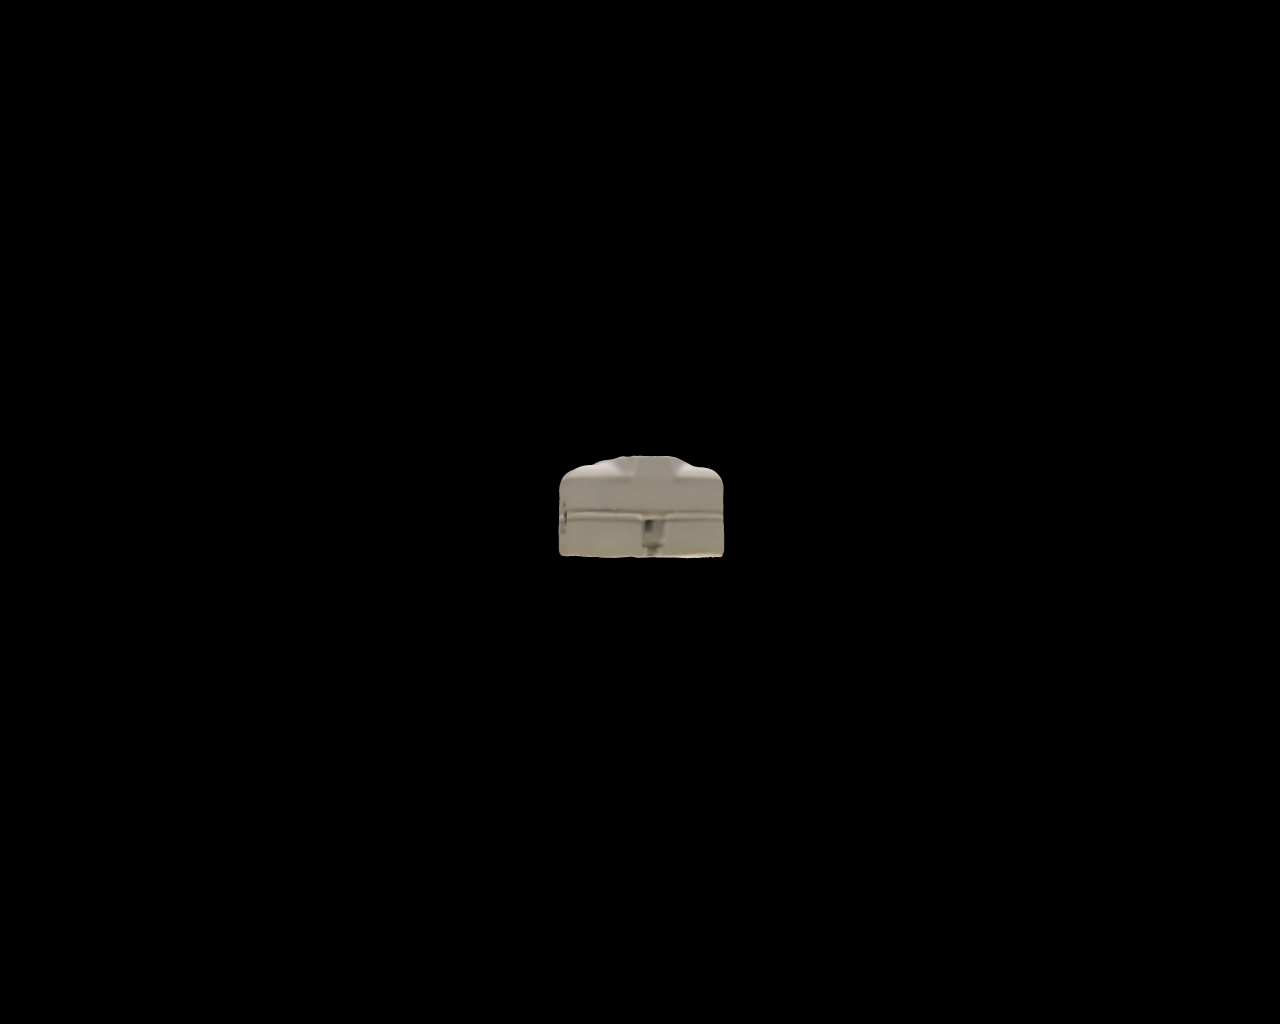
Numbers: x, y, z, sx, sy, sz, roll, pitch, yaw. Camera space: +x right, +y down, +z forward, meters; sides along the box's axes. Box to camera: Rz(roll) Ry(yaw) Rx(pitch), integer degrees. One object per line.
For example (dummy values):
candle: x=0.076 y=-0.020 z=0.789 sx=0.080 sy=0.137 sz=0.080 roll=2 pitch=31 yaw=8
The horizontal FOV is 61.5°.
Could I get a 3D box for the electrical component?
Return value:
electrical component: x=0.001 y=-0.003 z=0.650 sx=0.095 sy=0.059 sz=0.053 roll=1 pitch=-4 yaw=-15
